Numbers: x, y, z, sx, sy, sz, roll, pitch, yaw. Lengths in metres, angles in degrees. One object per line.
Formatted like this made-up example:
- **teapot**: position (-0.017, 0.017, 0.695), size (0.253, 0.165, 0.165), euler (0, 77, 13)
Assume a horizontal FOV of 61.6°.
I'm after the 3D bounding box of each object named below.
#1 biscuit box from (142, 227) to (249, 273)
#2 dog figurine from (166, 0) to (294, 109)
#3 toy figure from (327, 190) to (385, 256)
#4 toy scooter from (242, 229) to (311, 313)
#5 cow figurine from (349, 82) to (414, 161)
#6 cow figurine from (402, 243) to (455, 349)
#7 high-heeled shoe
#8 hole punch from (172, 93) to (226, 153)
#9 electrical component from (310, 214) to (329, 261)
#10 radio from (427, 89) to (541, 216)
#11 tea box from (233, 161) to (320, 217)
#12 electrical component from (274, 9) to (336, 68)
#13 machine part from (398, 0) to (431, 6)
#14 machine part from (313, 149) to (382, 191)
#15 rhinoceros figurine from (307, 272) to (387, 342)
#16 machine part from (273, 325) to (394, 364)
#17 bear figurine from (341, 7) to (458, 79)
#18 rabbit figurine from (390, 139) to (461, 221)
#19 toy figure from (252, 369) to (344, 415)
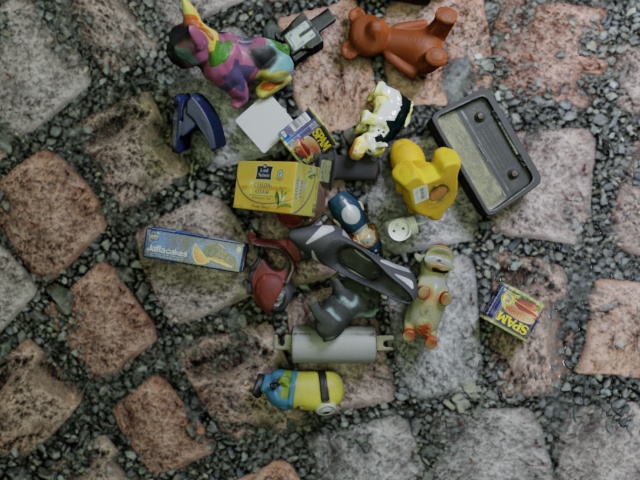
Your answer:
- **biscuit box**: position (-0.251, 0.020, 1.088), size (0.203, 0.059, 0.062), euler (9, 91, 1)
- **dog figurine**: position (-0.167, -0.348, 0.982), size (0.192, 0.219, 0.108), euler (-20, 66, 13)
- **toy figure**: position (0.075, -0.027, 1.085), size (0.064, 0.058, 0.154), euler (-35, 93, 25)
- **toy scooter**: position (-0.099, 0.050, 1.072), size (0.135, 0.075, 0.183), euler (25, 96, -7)
- **cow figurine**: position (0.120, -0.221, 1.062), size (0.098, 0.068, 0.167), euler (24, 78, -7)
- **cow figurine**: position (0.219, 0.100, 1.065), size (0.086, 0.127, 0.194), euler (13, 106, 1)
- **high-heeled shoe**: position (0.062, 0.052, 0.997), size (0.249, 0.145, 0.086), euler (12, 120, -18)
- **hole punch**: position (-0.235, -0.228, 1.049), size (0.092, 0.142, 0.115), euler (4, 106, 2)
- **electrical component**: position (-0.002, -0.003, 1.103), size (0.063, 0.021, 0.094), euler (42, 93, 0)
- **radio**: position (0.325, -0.173, 1.067), size (0.131, 0.073, 0.229), euler (-30, 92, 2)
- **tea box**: position (-0.086, -0.099, 1.033), size (0.170, 0.068, 0.098), euler (6, 91, 43)
- **electrical component**: position (-0.025, -0.413, 1.078), size (0.119, 0.048, 0.075), euler (-39, 91, 1)
- **machine part**: position (0.178, -0.580, 1.052), size (0.202, 0.087, 0.201), euler (13, 91, 2)
- **machine part**: position (0.054, -0.139, 1.080), size (0.139, 0.039, 0.084), euler (0, 122, -5)
- **rhinoceros figurine**: position (0.061, 0.120, 1.058), size (0.190, 0.073, 0.112), euler (-37, 61, -25)
- **machine part**: position (0.028, 0.210, 1.082), size (0.243, 0.079, 0.079), euler (0, 92, 0)
- **bear figurine**: position (0.146, -0.394, 1.039), size (0.196, 0.132, 0.120), euler (17, 86, -6)
- **rabbit figurine**: position (0.196, -0.128, 1.043), size (0.122, 0.173, 0.162), euler (-31, 135, 2)
- **toy figure**: position (-0.041, 0.300, 1.084), size (0.180, 0.082, 0.089), euler (11, 94, 3)
